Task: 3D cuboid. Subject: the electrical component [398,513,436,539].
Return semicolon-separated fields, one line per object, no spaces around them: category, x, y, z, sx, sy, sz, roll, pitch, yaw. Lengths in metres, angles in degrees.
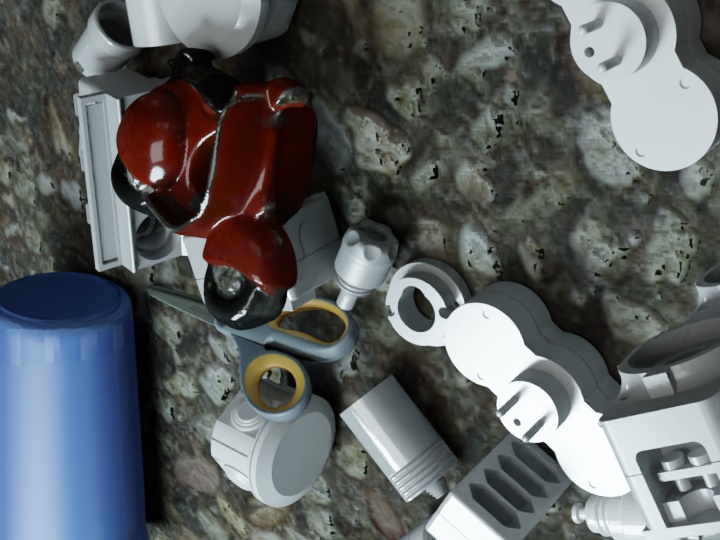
electrical component;0.071;0.231;0.710;0.138;0.052;0.073;50;130;8

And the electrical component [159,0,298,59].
electrical component;-0.078;-0.170;0.643;0.080;0.051;0.080;15;118;31

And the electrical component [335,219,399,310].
electrical component;0.000;0.000;0.672;0.035;0.035;0.061;38;130;17

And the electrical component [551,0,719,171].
electrical component;0.124;-0.110;0.506;0.052;0.074;0.138;-26;94;41

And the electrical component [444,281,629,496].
electrical component;0.102;0.072;0.603;0.138;0.074;0.052;44;129;12

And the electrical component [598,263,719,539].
electrical component;0.187;0.032;0.448;0.105;0.186;0.060;-21;97;40

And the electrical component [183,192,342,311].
electrical component;-0.065;-0.008;0.699;0.096;0.062;0.061;-7;105;38

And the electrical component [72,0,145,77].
electrical component;-0.170;-0.154;0.727;0.046;0.040;0.040;-34;88;46

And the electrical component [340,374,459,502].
electrical component;0.028;0.113;0.695;0.081;0.043;0.043;52;130;6

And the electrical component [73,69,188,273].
electrical component;-0.154;-0.069;0.728;0.063;0.079;0.121;30;129;43

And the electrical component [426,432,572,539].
electrical component;0.077;0.151;0.650;0.047;0.083;0.075;40;128;16

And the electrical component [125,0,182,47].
electrical component;-0.129;-0.185;0.679;0.043;0.043;0.081;7;114;34

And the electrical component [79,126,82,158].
electrical component;-0.185;-0.083;0.772;0.035;0.035;0.061;30;127;23

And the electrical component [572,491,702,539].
electrical component;0.158;0.139;0.613;0.078;0.040;0.040;-9;104;39

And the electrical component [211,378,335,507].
electrical component;-0.058;0.117;0.739;0.051;0.080;0.080;19;120;35
